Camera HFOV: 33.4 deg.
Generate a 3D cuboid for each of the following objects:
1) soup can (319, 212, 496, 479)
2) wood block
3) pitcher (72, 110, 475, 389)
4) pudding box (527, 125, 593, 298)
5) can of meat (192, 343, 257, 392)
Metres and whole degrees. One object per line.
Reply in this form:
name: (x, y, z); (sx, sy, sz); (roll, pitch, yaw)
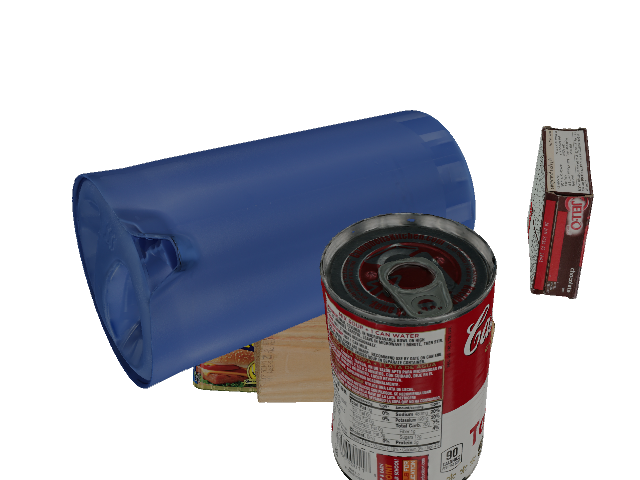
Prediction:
soup can: (0.035, 0.049, 0.439); (0.068, 0.102, 0.068); (-2, 36, 1)
wood block: (0.044, 0.088, 0.985); (0.206, 0.090, 0.091); (0, 31, -7)
pitcher: (-0.031, -0.004, 0.691); (0.242, 0.145, 0.149); (-17, 41, -24)
pudding box: (0.182, -0.024, 0.813); (0.039, 0.090, 0.113); (5, 32, 5)
can of meat: (-0.099, 0.128, 1.240); (0.102, 0.084, 0.057); (3, 13, 0)
